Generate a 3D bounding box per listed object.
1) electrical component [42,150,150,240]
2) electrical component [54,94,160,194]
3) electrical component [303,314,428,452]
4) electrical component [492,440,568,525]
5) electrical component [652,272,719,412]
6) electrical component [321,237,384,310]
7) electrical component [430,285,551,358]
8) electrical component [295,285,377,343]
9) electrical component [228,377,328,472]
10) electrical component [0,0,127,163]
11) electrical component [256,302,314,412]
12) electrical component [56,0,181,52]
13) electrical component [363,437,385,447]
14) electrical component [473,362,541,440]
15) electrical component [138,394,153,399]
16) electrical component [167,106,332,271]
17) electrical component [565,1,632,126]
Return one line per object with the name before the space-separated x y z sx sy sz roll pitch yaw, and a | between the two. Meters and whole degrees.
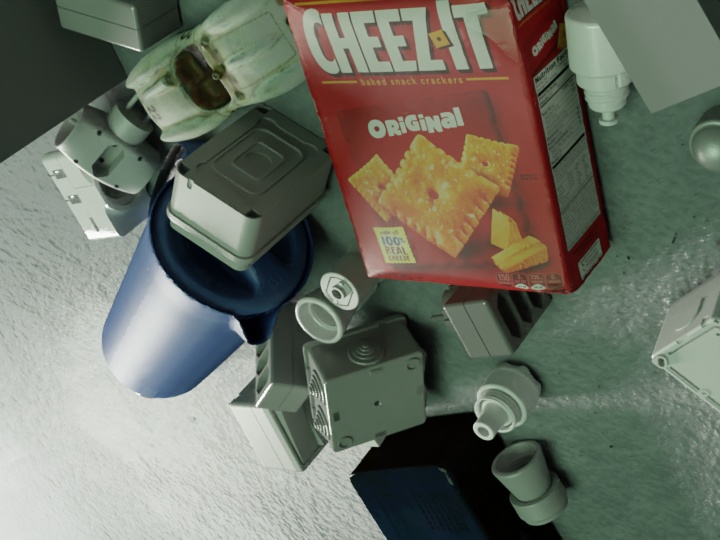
electrical component | -0.230 -0.077 0.959 0.056 0.050 0.089 -4 122 43
electrical component | -0.200 -0.114 0.900 0.077 0.043 0.079 33 111 -30
electrical component | 0.006 0.094 0.875 0.048 0.100 0.099 -122 21 -48
electrical component | 0.139 0.173 0.876 0.045 0.045 0.055 -12 116 45
electrical component | 0.244 0.051 0.673 0.096 0.061 0.061 37 141 -5
electrical component | 0.000 0.000 0.823 0.044 0.065 0.044 23 136 24
electrical component | 0.085 0.026 0.775 0.077 0.065 0.047 -10 117 44
electrical component | -0.016 0.022 0.855 0.044 0.065 0.044 22 136 23
electrical component | -0.066 0.144 1.008 0.061 0.061 0.096 -2 123 41
electrical component | -0.285 -0.151 0.833 0.060 0.186 0.105 0 124 40
electrical component | -0.048 0.077 0.933 0.076 0.083 0.047 10 145 -19
electrical component | -0.185 -0.215 0.802 0.083 0.047 0.075 21 135 25
electrical component | -0.003 0.123 0.950 0.066 0.048 0.055 -5 128 44
electrical component | 0.109 0.104 0.826 0.043 0.062 0.043 23 136 24
electrical component | -0.226 0.083 1.102 0.079 0.044 0.077 32 139 13
electrical component | -0.080 -0.061 0.799 0.078 0.113 0.057 33 137 13
electrical component | 0.141 -0.120 0.619 0.040 0.040 0.078 12 131 33
